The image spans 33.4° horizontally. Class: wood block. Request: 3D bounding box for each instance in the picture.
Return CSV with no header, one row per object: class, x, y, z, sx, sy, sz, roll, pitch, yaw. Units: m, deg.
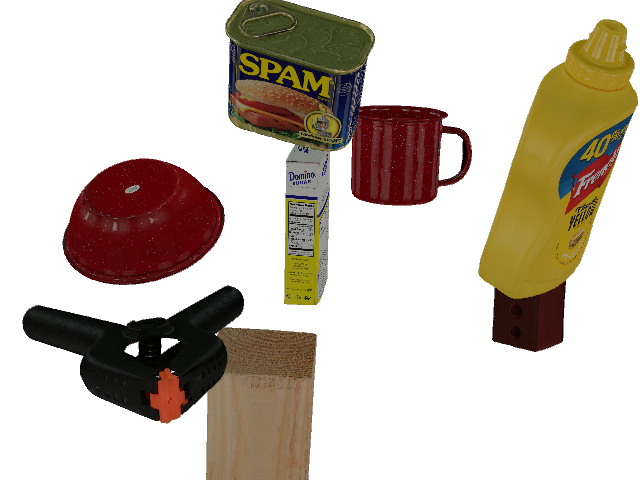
wood block,-0.054,0.191,0.959,0.090,0.206,0.091,4,21,1

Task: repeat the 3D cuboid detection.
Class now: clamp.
clamp,-0.108,0.070,0.729,0.164,0.036,0.210,-8,14,-21

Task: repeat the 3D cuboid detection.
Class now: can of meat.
can of meat,-0.018,-0.118,0.770,0.102,0.057,0.084,18,-40,9

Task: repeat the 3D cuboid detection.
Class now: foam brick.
foam brick,0.204,0.063,1.042,0.053,0.078,0.051,12,18,41

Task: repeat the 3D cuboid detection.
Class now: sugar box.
sugar box,-0.016,-0.022,1.240,0.048,0.176,0.093,2,21,8

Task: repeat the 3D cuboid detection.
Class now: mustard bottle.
mustard bottle,0.162,-0.056,0.699,0.058,0.192,0.096,37,46,29

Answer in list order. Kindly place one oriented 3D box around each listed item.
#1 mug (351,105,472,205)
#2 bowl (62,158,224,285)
mug,0.082,-0.079,0.994,0.117,0.081,0.093,2,14,2
bowl,-0.177,-0.031,1.034,0.162,0.055,0.162,-5,41,4
